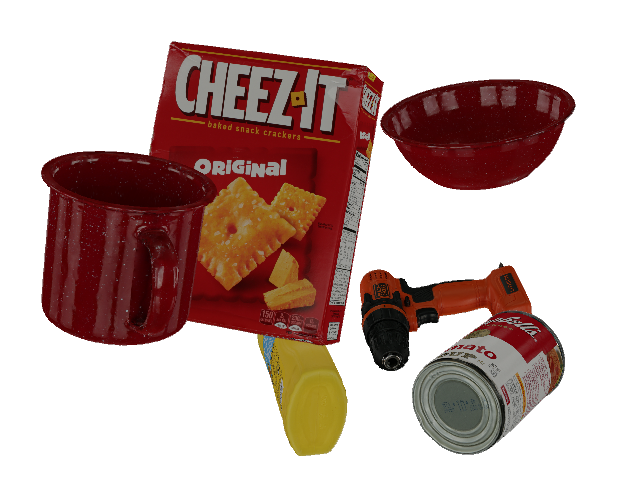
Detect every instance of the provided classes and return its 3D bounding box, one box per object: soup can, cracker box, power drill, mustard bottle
[{"bbox_3d":[0.114,0.095,0.723,0.069,0.068,0.102,0,15,35],"label":"soup can"},{"bbox_3d":[-0.052,-0.037,0.833,0.164,0.214,0.072,9,-1,14],"label":"cracker box"},{"bbox_3d":[0.139,0.084,1.208,0.187,0.057,0.184,-3,27,-1],"label":"power drill"},{"bbox_3d":[-0.024,0.115,1.033,0.058,0.096,0.192,-5,27,-12],"label":"mustard bottle"}]

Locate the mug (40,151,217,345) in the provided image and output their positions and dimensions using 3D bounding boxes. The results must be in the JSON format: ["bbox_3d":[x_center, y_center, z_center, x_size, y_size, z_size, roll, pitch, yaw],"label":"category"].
[{"bbox_3d":[-0.101,0.009,0.570,0.093,0.081,0.117,-2,24,-31],"label":"mug"}]

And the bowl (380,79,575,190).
[{"bbox_3d":[0.134,-0.085,0.902,0.162,0.055,0.162,-8,25,4],"label":"bowl"}]
